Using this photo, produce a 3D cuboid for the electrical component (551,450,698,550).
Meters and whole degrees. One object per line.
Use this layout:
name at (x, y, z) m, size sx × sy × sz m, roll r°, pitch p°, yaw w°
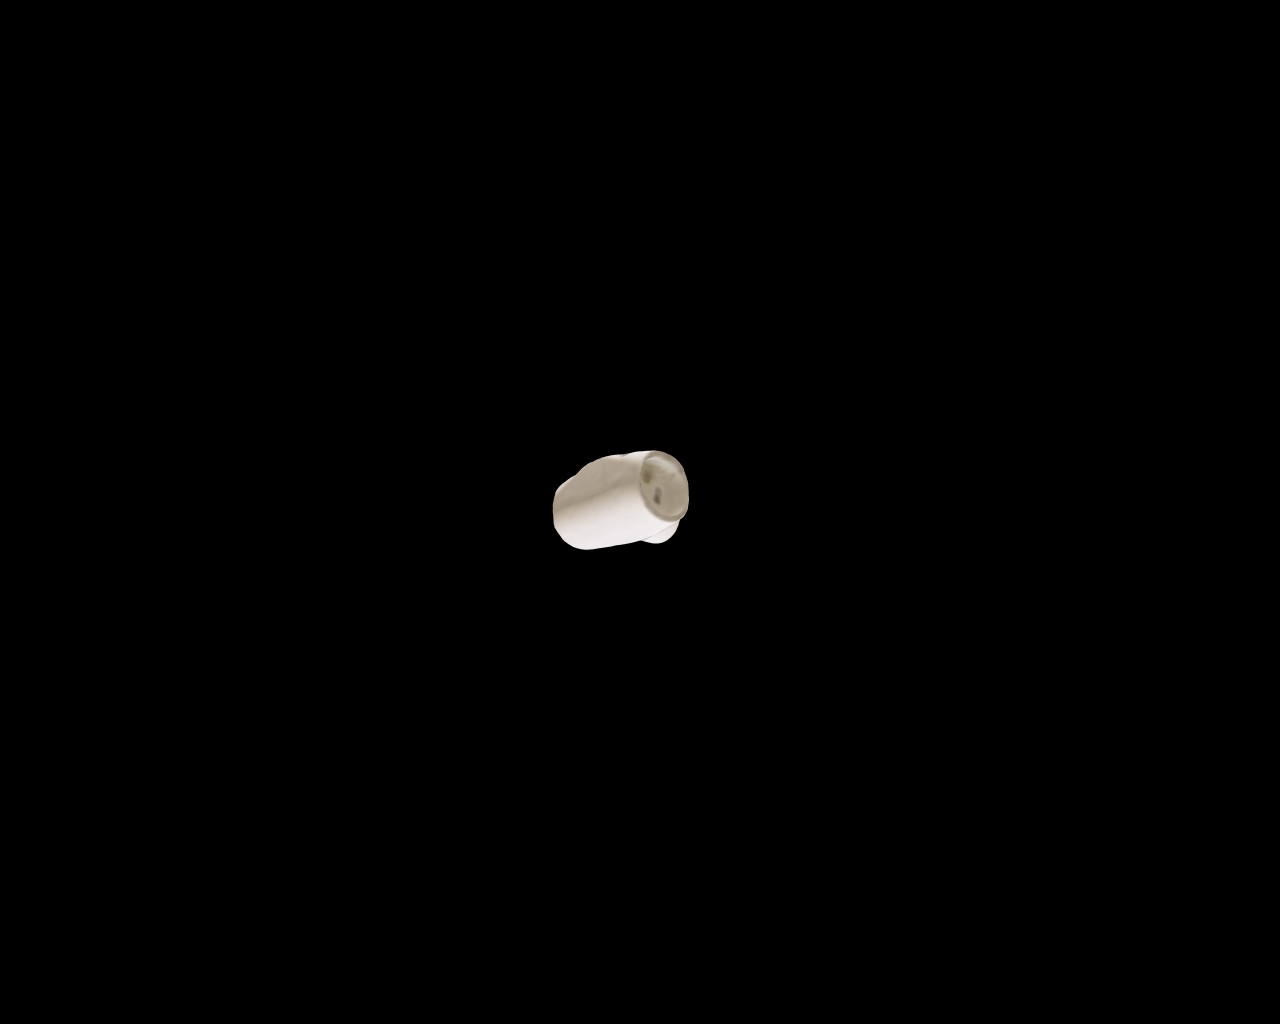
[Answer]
electrical component at (0.001, -0.003, 0.650) m, size 0.079 × 0.044 × 0.077 m, roll 17°, pitch -26°, yaw -41°
